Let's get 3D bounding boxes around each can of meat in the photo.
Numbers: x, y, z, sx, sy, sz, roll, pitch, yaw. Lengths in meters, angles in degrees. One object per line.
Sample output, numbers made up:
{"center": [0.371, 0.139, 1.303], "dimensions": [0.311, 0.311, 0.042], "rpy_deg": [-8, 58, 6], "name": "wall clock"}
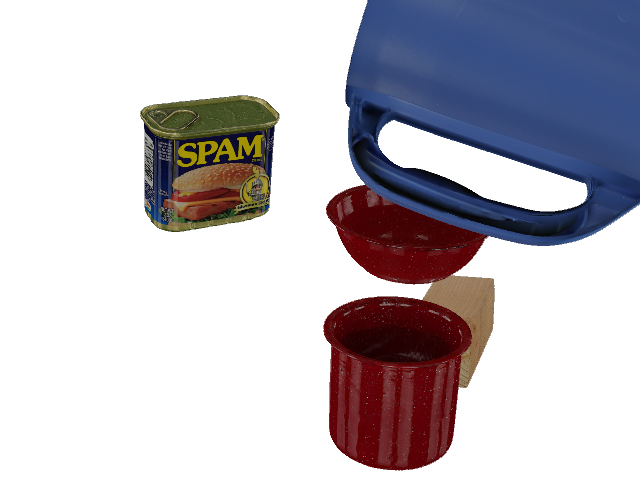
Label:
{"center": [-0.086, -0.059, 0.819], "dimensions": [0.101, 0.084, 0.057], "rpy_deg": [-10, 32, -25], "name": "can of meat"}

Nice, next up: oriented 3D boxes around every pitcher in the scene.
{"center": [0.138, -0.080, 0.549], "dimensions": [0.243, 0.149, 0.144], "rpy_deg": [23, 36, 7], "name": "pitcher"}

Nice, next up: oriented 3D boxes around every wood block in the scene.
{"center": [0.192, 0.127, 1.555], "dimensions": [0.091, 0.090, 0.205], "rpy_deg": [4, 19, 17], "name": "wood block"}

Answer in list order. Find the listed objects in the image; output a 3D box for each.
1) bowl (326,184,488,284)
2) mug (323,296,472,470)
{"center": [0.085, -0.002, 1.019], "dimensions": [0.162, 0.055, 0.162], "rpy_deg": [2, 24, -1], "name": "bowl"}
{"center": [0.052, 0.088, 0.693], "dimensions": [0.093, 0.081, 0.117], "rpy_deg": [12, 25, 23], "name": "mug"}
